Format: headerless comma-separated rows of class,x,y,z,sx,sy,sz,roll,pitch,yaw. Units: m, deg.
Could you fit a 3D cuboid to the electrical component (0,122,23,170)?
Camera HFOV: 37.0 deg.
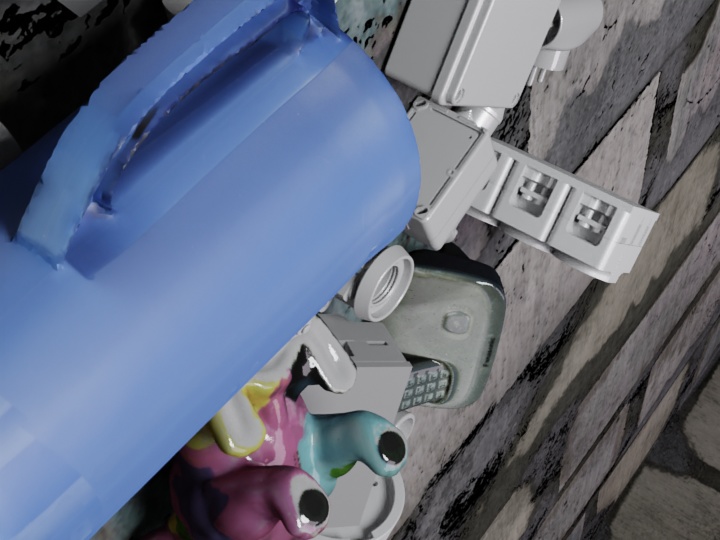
electrical component,-0.173,-0.040,0.395,0.077,0.043,0.079,-48,153,-22

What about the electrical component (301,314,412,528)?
electrical component,-0.032,0.111,0.776,0.089,0.061,0.150,2,122,-25

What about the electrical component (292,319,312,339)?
electrical component,-0.075,0.006,0.560,0.100,0.100,0.048,-35,157,-42

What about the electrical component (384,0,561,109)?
electrical component,0.080,-0.166,0.713,0.109,0.056,0.108,-12,128,-58

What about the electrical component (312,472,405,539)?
electrical component,-0.023,0.190,0.864,0.108,0.108,0.060,-38,154,-39

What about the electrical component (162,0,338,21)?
electrical component,-0.038,-0.158,0.504,0.138,0.052,0.073,-49,153,-24

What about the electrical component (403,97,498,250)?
electrical component,0.053,-0.071,0.763,0.096,0.062,0.061,-54,155,-11

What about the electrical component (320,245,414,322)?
electrical component,0.000,0.000,0.748,0.078,0.057,0.058,-57,155,-5

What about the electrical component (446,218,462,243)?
electrical component,0.062,-0.055,0.821,0.062,0.048,0.048,-59,156,-18

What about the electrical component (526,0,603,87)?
electrical component,0.149,-0.182,0.841,0.077,0.043,0.079,-25,139,-50

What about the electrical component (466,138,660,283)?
electrical component,0.148,-0.051,0.858,0.089,0.150,0.061,2,114,-62

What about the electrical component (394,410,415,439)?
electrical component,0.012,0.127,0.915,0.045,0.055,0.045,-43,151,-31

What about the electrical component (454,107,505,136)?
electrical component,0.081,-0.105,0.811,0.061,0.035,0.035,-57,155,0
